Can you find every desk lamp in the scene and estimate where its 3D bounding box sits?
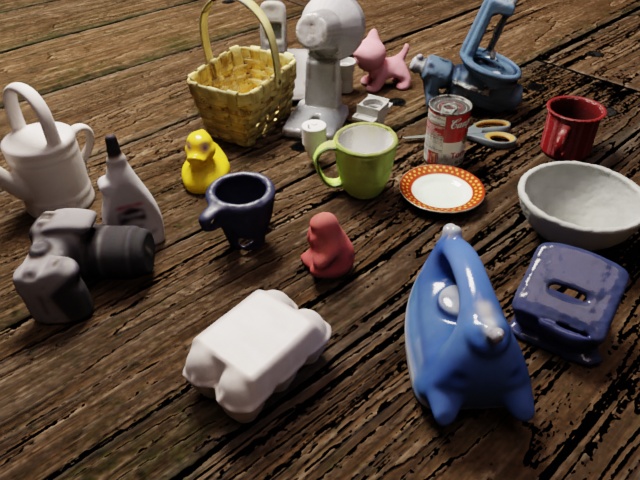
[{"bbox_3d":[0.007,-0.318,1.027,0.117,0.214,0.203,9,41,12],"label":"desk lamp"}]

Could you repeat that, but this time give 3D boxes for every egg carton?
[{"bbox_3d":[-0.066,0.119,0.613,0.107,0.069,0.151,27,47,30],"label":"egg carton"}]

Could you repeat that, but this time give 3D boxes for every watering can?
[{"bbox_3d":[-0.405,-0.128,0.822,0.100,0.194,0.173,8,40,12],"label":"watering can"}]

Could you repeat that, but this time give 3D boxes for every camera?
[{"bbox_3d":[-0.286,0.019,0.714,0.137,0.101,0.143,-1,39,1],"label":"camera"}]

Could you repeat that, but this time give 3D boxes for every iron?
[{"bbox_3d":[0.151,0.063,0.618,0.118,0.141,0.258,-3,40,-2],"label":"iron"}]

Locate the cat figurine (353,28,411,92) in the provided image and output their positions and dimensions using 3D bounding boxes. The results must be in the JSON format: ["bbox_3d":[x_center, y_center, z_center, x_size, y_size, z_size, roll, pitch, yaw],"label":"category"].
[{"bbox_3d":[0.122,-0.366,1.158,0.128,0.118,0.067,-10,40,-10],"label":"cat figurine"}]

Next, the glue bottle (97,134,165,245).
[{"bbox_3d":[-0.257,-0.061,0.755,0.078,0.173,0.037,-21,43,-22],"label":"glue bottle"}]

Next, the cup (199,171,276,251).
[{"bbox_3d":[-0.111,-0.025,0.769,0.091,0.095,0.118,25,46,28],"label":"cup"}]

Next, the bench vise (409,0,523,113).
[{"bbox_3d":[0.276,-0.332,1.033,0.207,0.220,0.121,-8,40,-8],"label":"bench vise"}]

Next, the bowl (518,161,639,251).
[{"bbox_3d":[0.353,-0.036,0.786,0.167,0.075,0.167,-1,39,1],"label":"bowl"}]

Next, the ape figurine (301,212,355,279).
[{"bbox_3d":[0.007,0.003,0.734,0.076,0.092,0.078,8,40,12],"label":"ape figurine"}]

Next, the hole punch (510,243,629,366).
[{"bbox_3d":[0.280,0.070,0.647,0.108,0.091,0.101,22,45,25],"label":"hole punch"}]

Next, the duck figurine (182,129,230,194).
[{"bbox_3d":[-0.185,-0.135,0.911,0.077,0.086,0.104,4,40,7],"label":"duck figurine"}]

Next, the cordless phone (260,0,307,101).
[{"bbox_3d":[-0.049,-0.364,1.108,0.147,0.185,0.094,-1,39,0],"label":"cordless phone"}]
